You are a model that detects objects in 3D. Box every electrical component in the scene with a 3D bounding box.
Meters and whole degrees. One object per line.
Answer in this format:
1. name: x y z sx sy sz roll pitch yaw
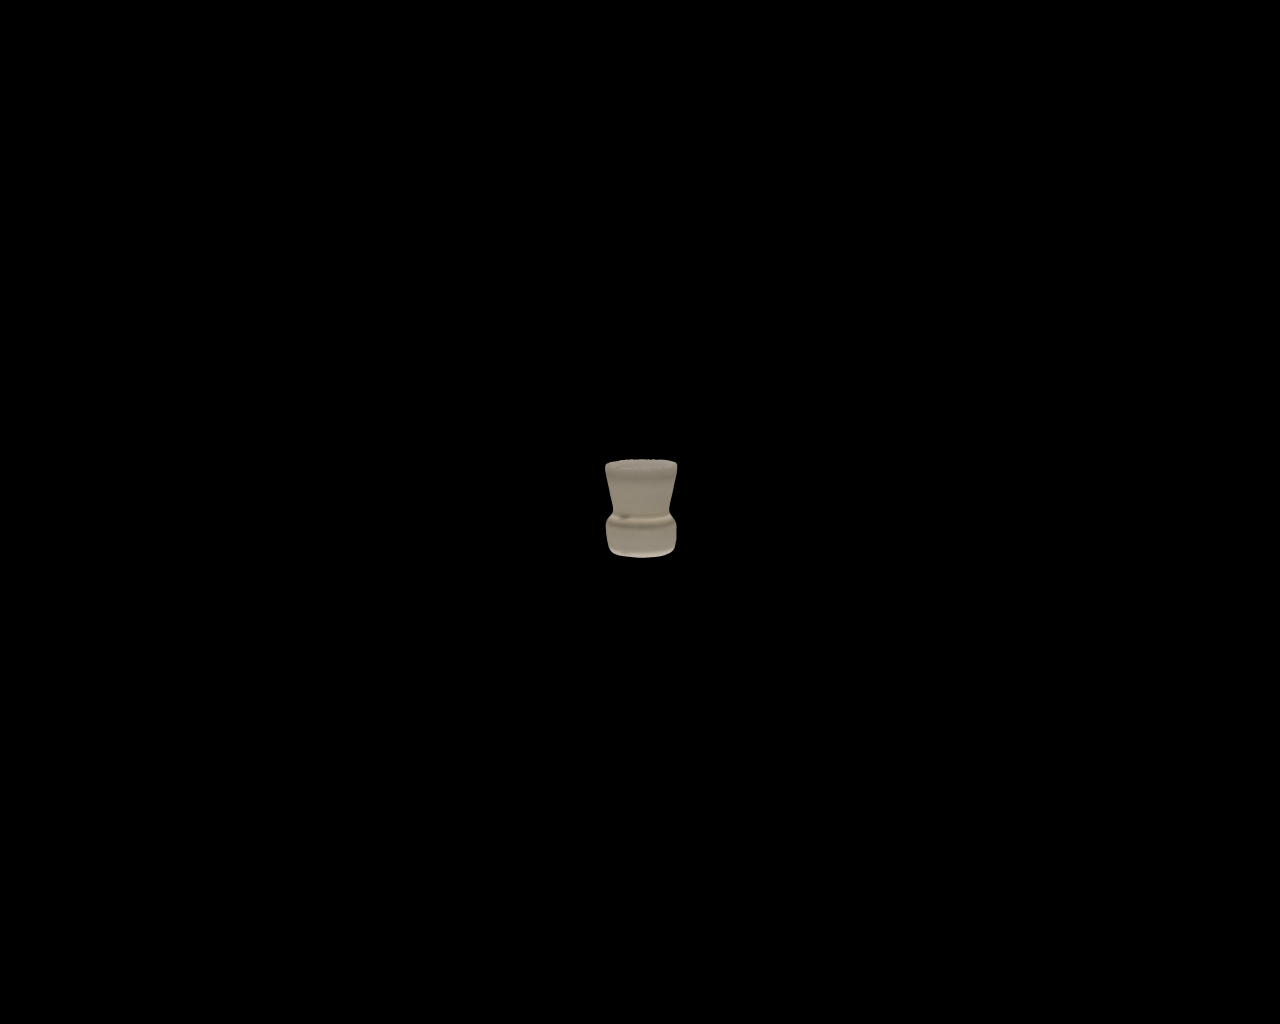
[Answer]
1. electrical component: 0.001 -0.003 0.650 0.045 0.055 0.045 0 10 0
